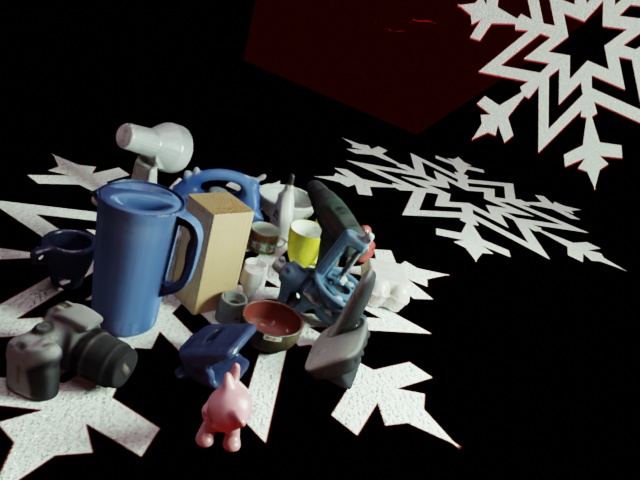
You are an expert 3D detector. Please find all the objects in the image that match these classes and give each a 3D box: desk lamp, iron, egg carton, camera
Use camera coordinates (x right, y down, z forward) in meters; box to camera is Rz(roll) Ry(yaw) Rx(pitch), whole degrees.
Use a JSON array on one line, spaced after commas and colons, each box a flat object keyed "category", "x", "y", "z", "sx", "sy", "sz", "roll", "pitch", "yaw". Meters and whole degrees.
[{"category": "desk lamp", "x": -0.413, "y": -0.174, "z": 1.352, "sx": 0.117, "sy": 0.213, "sz": 0.204, "roll": 28, "pitch": 26, "yaw": 26}, {"category": "iron", "x": -0.260, "y": -0.118, "z": 1.418, "sx": 0.259, "sy": 0.141, "sz": 0.118, "roll": 9, "pitch": 25, "yaw": -17}, {"category": "egg carton", "x": 0.147, "y": 0.099, "z": 1.297, "sx": 0.107, "sy": 0.069, "sz": 0.150, "roll": 12, "pitch": 24, "yaw": -10}, {"category": "camera", "x": -0.341, "y": 0.158, "z": 0.813, "sx": 0.136, "sy": 0.101, "sz": 0.143, "roll": 22, "pitch": 24, "yaw": 12}]

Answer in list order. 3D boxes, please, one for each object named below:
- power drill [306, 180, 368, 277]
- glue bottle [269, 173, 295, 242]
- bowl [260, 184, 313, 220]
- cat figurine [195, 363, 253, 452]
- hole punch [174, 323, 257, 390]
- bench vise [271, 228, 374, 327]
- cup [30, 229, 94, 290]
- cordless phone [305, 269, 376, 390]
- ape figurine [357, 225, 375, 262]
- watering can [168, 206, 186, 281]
[{"category": "power drill", "x": 0.011, "y": 0.004, "z": 1.244, "sx": 0.076, "sy": 0.208, "sz": 0.228, "roll": -1, "pitch": 29, "yaw": -35}, {"category": "glue bottle", "x": -0.088, "y": -0.084, "z": 1.417, "sx": 0.037, "sy": 0.173, "sz": 0.078, "roll": 3, "pitch": 27, "yaw": -28}, {"category": "bowl", "x": -0.093, "y": -0.088, "z": 1.544, "sx": 0.167, "sy": 0.075, "sz": 0.167, "roll": 14, "pitch": 24, "yaw": -6}, {"category": "cat figurine", "x": -0.125, "y": 0.224, "z": 0.788, "sx": 0.067, "sy": 0.118, "sz": 0.127, "roll": 14, "pitch": 24, "yaw": -6}, {"category": "hole punch", "x": -0.165, "y": 0.173, "z": 0.908, "sx": 0.101, "sy": 0.091, "sz": 0.109, "roll": 21, "pitch": 24, "yaw": 9}, {"category": "bench vise", "x": 0.010, "y": 0.067, "z": 1.092, "sx": 0.207, "sy": 0.220, "sz": 0.121, "roll": 15, "pitch": 24, "yaw": -4}, {"category": "cup", "x": -0.451, "y": 0.043, "z": 1.001, "sx": 0.091, "sy": 0.095, "sz": 0.118, "roll": 27, "pitch": 26, "yaw": 23}, {"category": "cordless phone", "x": 0.046, "y": 0.146, "z": 0.987, "sx": 0.094, "sy": 0.185, "sz": 0.147, "roll": 18, "pitch": 24, "yaw": 3}, {"category": "ape figurine", "x": 0.108, "y": 0.004, "z": 1.452, "sx": 0.078, "sy": 0.092, "sz": 0.076, "roll": 13, "pitch": 24, "yaw": -7}, {"category": "watering can", "x": -0.312, "y": -0.011, "z": 1.086, "sx": 0.101, "sy": 0.194, "sz": 0.172, "roll": -3, "pitch": 30, "yaw": -36}]
